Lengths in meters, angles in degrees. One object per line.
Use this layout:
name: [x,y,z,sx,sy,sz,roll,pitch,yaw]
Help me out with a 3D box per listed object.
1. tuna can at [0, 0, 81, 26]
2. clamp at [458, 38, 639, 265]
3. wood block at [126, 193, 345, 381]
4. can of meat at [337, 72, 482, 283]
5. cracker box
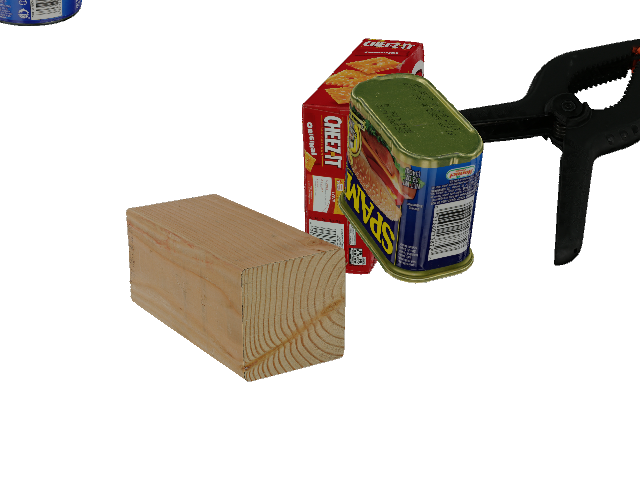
tuna can: [-0.233,-0.203,0.851,0.086,0.034,0.086,5,35,-4]
clamp: [0.184,-0.078,0.783,0.209,0.165,0.036,-31,-31,-17]
wood block: [-0.074,0.031,0.867,0.090,0.090,0.206,-11,20,-32]
can of meat: [0.052,-0.039,0.630,0.057,0.084,0.102,-12,39,-19]
cracker box: [0.047,-0.087,1.031,0.072,0.164,0.213,7,28,17]
